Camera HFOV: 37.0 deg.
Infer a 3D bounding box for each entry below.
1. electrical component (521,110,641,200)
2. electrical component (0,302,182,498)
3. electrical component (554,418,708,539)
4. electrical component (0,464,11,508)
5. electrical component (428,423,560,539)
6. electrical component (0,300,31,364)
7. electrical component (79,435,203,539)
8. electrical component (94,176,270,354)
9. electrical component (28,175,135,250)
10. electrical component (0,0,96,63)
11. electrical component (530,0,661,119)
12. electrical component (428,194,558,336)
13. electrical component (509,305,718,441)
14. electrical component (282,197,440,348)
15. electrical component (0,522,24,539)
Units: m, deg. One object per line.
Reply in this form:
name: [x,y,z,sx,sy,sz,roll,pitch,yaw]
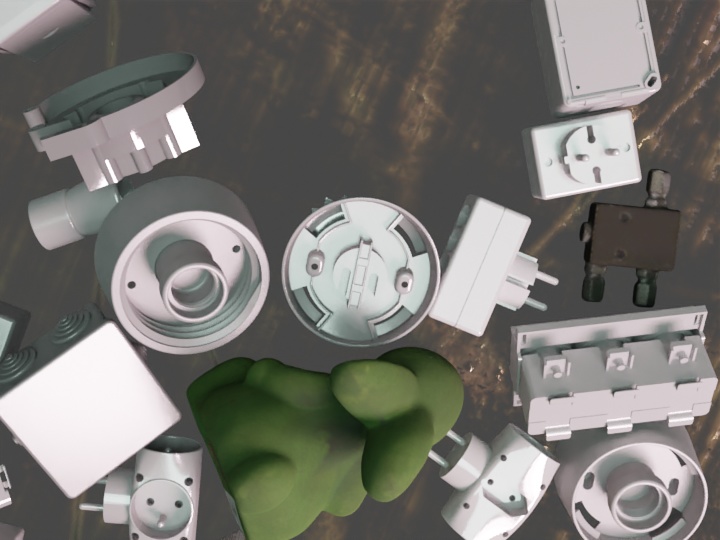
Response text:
electrical component: [0.145,-0.073,0.687,0.066,0.076,0.047,-11,96,0]
electrical component: [-0.178,0.081,0.688,0.100,0.048,0.099,-36,120,-12]
electrical component: [0.184,0.143,0.730,0.099,0.064,0.099,0,110,0]
electrical component: [-0.265,0.143,0.702,0.064,0.081,0.042,-20,99,-28]
electrical component: [0.080,0.136,0.725,0.079,0.043,0.077,37,94,-4]
electrical component: [-0.257,0.062,0.691,0.047,0.075,0.083,21,95,-3]
electrical component: [-0.148,0.152,0.720,0.079,0.044,0.077,5,96,-2]
electrical component: [-0.109,0.002,0.676,0.108,0.060,0.108,-9,118,-17]
electrical component: [-0.181,-0.038,0.701,0.065,0.044,0.044,-18,96,5]
electrical component: [-0.207,-0.167,0.657,0.062,0.096,0.061,-35,98,3]
electrical component: [0.148,-0.150,0.690,0.062,0.061,0.096,-10,89,-1]
electrical component: [0.093,0.003,0.709,0.076,0.047,0.083,22,95,-5]
electrical component: [0.164,0.068,0.703,0.121,0.063,0.078,-6,137,-1]
electrical component: [0.000,0.000,0.689,0.099,0.064,0.099,0,99,-1]
electrical component: [-0.273,0.194,0.710,0.077,0.065,0.047,15,96,-3]
